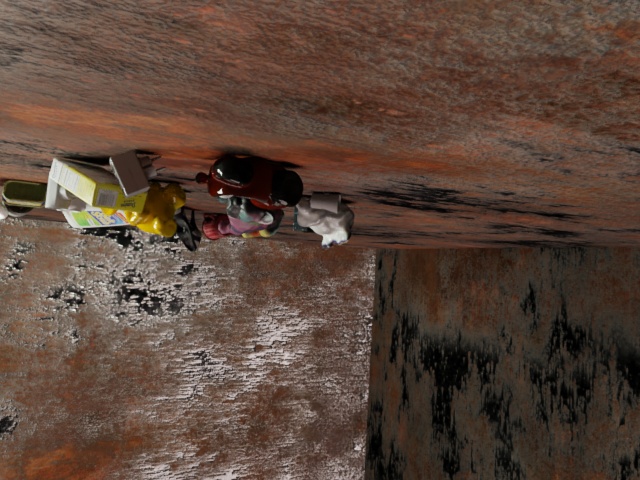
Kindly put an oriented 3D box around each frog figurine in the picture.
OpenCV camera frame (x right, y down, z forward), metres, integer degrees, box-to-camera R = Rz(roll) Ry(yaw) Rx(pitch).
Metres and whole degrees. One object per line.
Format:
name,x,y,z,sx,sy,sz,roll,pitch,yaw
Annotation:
frog figurine,0.004,-0.064,1.277,0.157,0.124,0.138,45,-14,-23

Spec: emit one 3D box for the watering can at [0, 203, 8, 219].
watering can,-0.920,-0.113,1.246,0.224,0.105,0.343,5,-14,1
